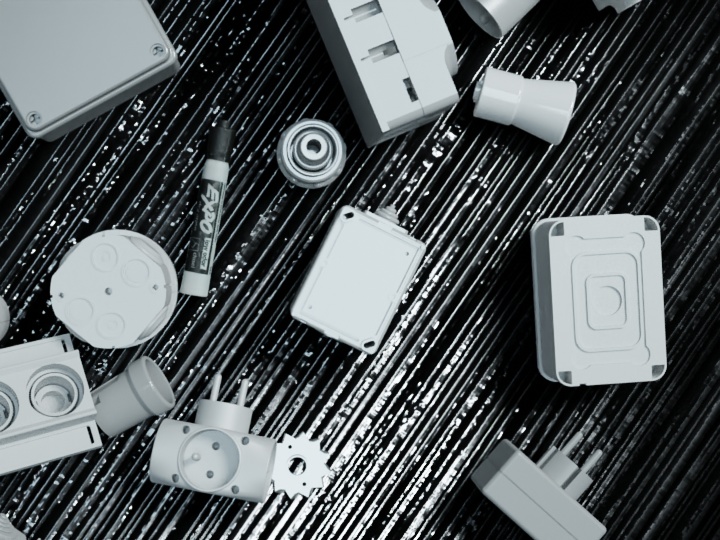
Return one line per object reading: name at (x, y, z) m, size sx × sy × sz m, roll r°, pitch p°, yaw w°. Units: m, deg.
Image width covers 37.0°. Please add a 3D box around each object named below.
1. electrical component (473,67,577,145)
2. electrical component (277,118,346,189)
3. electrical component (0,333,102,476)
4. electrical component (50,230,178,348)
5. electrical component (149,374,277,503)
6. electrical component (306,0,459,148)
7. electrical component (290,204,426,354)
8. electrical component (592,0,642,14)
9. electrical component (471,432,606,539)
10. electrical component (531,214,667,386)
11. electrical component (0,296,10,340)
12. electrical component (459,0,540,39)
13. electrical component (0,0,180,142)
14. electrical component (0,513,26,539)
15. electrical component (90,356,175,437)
electrical component at (0.110, -0.115, 0.736) m, size 0.065 × 0.044 × 0.044 m, roll 15°, pitch 90°, yaw 0°
electrical component at (-0.032, -0.079, 0.715) m, size 0.048 × 0.062 × 0.048 m, roll 0°, pitch 91°, yaw -4°
electrical component at (-0.236, 0.096, 0.684) m, size 0.121 × 0.063 × 0.078 m, roll -13°, pitch 71°, yaw -24°
electrical component at (-0.163, 0.013, 0.713) m, size 0.080 × 0.051 × 0.080 m, roll 0°, pitch 91°, yaw -4°
electrical component at (-0.094, 0.110, 0.724) m, size 0.077 × 0.044 × 0.079 m, roll 10°, pitch 78°, yaw 3°
electrical component at (0.001, -0.181, 0.693) m, size 0.060 × 0.105 × 0.186 m, roll -23°, pitch 93°, yaw -4°
electrical component at (0.000, 0.000, 0.720) m, size 0.062 × 0.061 × 0.096 m, roll 26°, pitch 89°, yaw -4°
electrical component at (0.182, -0.209, 0.714) m, size 0.050 × 0.089 × 0.055 m, roll -31°, pitch 93°, yaw -3°
electrical component at (0.134, 0.146, 0.740) m, size 0.083 × 0.047 × 0.075 m, roll 42°, pitch 88°, yaw -4°
electrical component at (0.161, 0.019, 0.734) m, size 0.078 × 0.057 × 0.113 m, roll -3°, pitch 92°, yaw -4°
electrical component at (-0.258, 0.034, 0.692) m, size 0.043 × 0.081 × 0.043 m, roll 0°, pitch 91°, yaw -4°
electrical component at (0.110, -0.201, 0.732) m, size 0.081 × 0.043 × 0.043 m, roll -44°, pitch 94°, yaw -2°
electrical component at (-0.191, -0.156, 0.705) m, size 0.109 × 0.056 × 0.108 m, roll -30°, pitch 93°, yaw -3°
electrical component at (-0.283, 0.192, 0.710) m, size 0.100 × 0.048 × 0.099 m, roll 36°, pitch 89°, yaw -4°
electrical component at (-0.154, 0.086, 0.722) m, size 0.046 × 0.040 × 0.040 m, roll -30°, pitch 93°, yaw 2°
